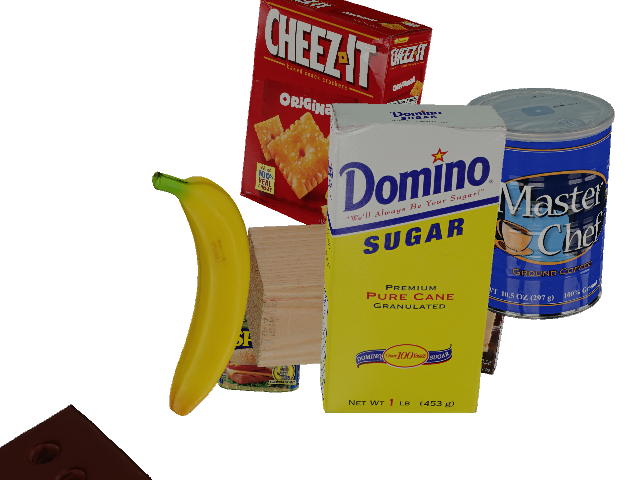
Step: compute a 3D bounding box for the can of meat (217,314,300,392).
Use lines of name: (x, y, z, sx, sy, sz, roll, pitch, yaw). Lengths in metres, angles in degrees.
can of meat: (-0.071, 0.130, 1.254, 0.102, 0.084, 0.057, 4, 13, -1)

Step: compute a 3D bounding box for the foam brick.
foam brick: (-0.109, 0.124, 0.484, 0.052, 0.051, 0.078, -31, 44, -32)

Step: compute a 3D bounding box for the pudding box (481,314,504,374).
pudding box: (0.136, 0.084, 1.127, 0.113, 0.090, 0.039, 10, 22, 11)

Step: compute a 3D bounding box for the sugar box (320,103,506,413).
sugar box: (0.049, 0.013, 0.603, 0.093, 0.176, 0.048, 0, 25, -4)

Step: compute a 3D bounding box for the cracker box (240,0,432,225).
cracker box: (0.008, -0.120, 1.038, 0.164, 0.214, 0.071, 25, 31, 33)

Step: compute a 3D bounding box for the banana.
banana: (-0.082, 0.033, 0.754, 0.069, 0.198, 0.037, -13, 30, -22)

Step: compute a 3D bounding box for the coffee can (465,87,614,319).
coffee can: (0.155, -0.029, 0.771, 0.103, 0.140, 0.103, -3, 24, 1)

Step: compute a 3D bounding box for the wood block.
wood block: (0.042, 0.044, 0.933, 0.206, 0.090, 0.091, -3, 35, -12)
